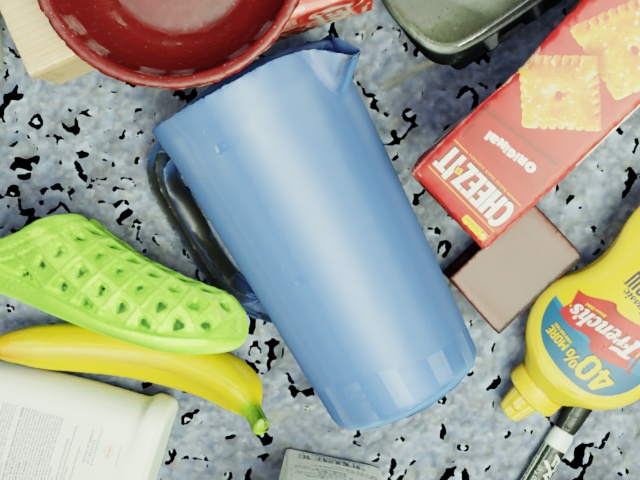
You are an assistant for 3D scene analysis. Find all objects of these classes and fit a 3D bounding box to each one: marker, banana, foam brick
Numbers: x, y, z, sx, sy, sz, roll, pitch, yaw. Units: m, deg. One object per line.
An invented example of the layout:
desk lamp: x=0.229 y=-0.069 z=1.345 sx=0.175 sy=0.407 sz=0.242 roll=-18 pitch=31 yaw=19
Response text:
marker: x=0.158 y=0.163 z=0.763 sx=0.020 sy=0.020 sz=0.121 roll=29 pitch=95 yaw=-2
banana: x=-0.121 y=0.085 z=0.735 sx=0.198 sy=0.069 sz=0.037 roll=13 pitch=100 yaw=8
foam brick: x=0.130 y=0.017 z=0.733 sx=0.078 sy=0.053 sz=0.051 roll=-44 pitch=93 yaw=3

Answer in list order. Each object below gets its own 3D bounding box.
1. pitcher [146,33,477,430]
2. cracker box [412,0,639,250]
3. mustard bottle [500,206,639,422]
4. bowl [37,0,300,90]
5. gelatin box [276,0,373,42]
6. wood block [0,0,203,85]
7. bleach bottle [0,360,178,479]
pitcher: x=-0.005 y=0.001 z=0.705 sx=0.145 sy=0.149 sz=0.243 roll=-30 pitch=97 yaw=-12
cracker box: x=0.160 y=-0.103 z=0.644 sx=0.072 sy=0.164 sz=0.214 roll=46 pitch=108 yaw=2
mustard bottle: x=0.197 y=0.058 z=0.721 sx=0.192 sy=0.058 sz=0.096 roll=-44 pitch=77 yaw=18
bowl: x=-0.086 y=-0.169 z=0.628 sx=0.162 sy=0.055 sz=0.162 roll=0 pitch=96 yaw=0
gelatin box: x=-0.002 y=-0.158 z=0.701 sx=0.073 sy=0.089 sz=0.030 roll=-18 pitch=94 yaw=2
wood block: x=-0.104 y=-0.185 z=0.700 sx=0.206 sy=0.090 sz=0.091 roll=-23 pitch=94 yaw=2
bleach bottle: x=-0.233 y=0.122 z=0.744 sx=0.251 sy=0.068 sz=0.102 roll=18 pitch=95 yaw=1
